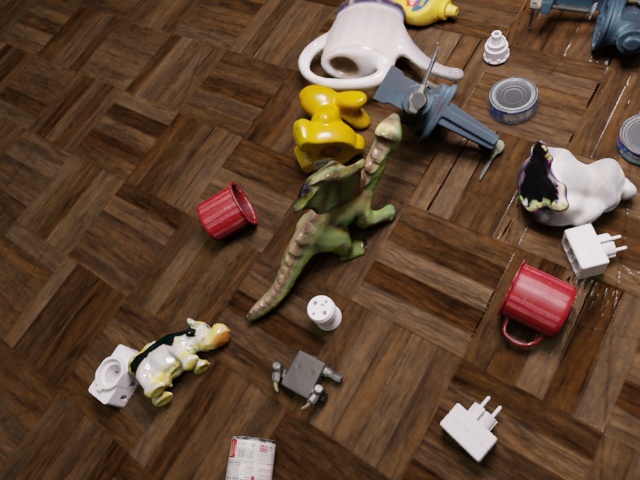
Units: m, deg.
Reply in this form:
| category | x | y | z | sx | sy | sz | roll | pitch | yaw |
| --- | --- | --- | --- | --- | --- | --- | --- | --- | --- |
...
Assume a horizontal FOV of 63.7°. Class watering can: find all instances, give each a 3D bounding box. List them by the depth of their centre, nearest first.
| category | x | y | z | sx | sy | sz | roll | pitch | yaw |
| --- | --- | --- | --- | --- | --- | --- | --- | --- | --- |
| watering can | 0.125 | -0.391 | 1.042 | 0.348 | 0.102 | 0.228 | 6 | 65 | 22 |

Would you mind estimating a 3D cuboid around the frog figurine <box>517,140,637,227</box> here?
| category | x | y | z | sx | sy | sz | roll | pitch | yaw |
| --- | --- | --- | --- | --- | --- | --- | --- | --- | --- |
| frog figurine | 0.401 | -0.086 | 0.815 | 0.159 | 0.120 | 0.140 | 0 | 48 | -22 |

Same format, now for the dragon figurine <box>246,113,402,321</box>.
| category | x | y | z | sx | sy | sz | roll | pitch | yaw |
| --- | --- | --- | --- | --- | --- | --- | --- | --- | --- |
| dragon figurine | 0.003 | -0.042 | 0.825 | 0.123 | 0.238 | 0.413 | 38 | 77 | 24 |
